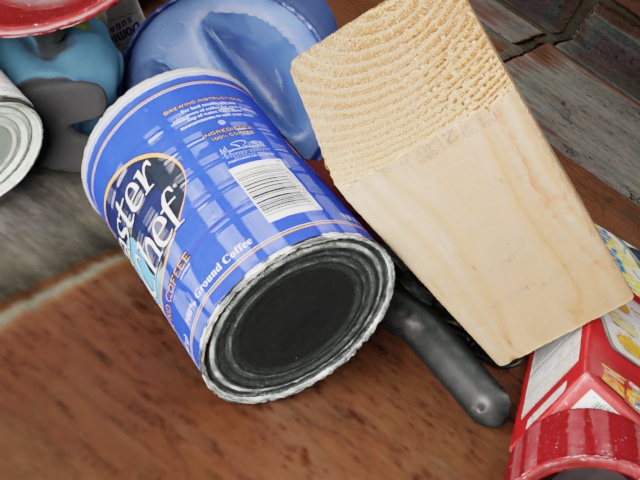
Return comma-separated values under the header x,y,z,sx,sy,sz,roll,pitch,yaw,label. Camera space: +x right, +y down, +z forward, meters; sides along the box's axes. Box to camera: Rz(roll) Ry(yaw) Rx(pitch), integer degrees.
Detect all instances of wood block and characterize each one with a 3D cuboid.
x,y,z,sx,sy,sz,roll,pitch,yaw,label
0.080,-0.027,0.553,0.206,0.090,0.091,45,20,-49,wood block

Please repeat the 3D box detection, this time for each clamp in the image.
x,y,z,sx,sy,sz,roll,pitch,yaw,label
0.055,0.044,0.643,0.171,0.039,0.120,33,14,-2,clamp

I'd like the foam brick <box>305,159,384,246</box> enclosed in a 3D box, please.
x,y,z,sx,sy,sz,roll,pitch,yaw,label
-0.004,0.001,0.602,0.053,0.078,0.051,46,24,27,foam brick

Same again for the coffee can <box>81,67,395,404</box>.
x,y,z,sx,sy,sz,roll,pitch,yaw,label
-0.043,-0.005,0.525,0.102,0.103,0.140,9,32,-45,coffee can

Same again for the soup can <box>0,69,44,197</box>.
x,y,z,sx,sy,sz,roll,pitch,yaw,label
-0.188,-0.069,0.509,0.102,0.069,0.068,43,24,22,soup can

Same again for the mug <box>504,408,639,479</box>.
x,y,z,sx,sy,sz,roll,pitch,yaw,label
0.131,0.139,0.499,0.117,0.093,0.081,64,17,-5,mug

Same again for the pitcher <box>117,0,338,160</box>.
x,y,z,sx,sy,sz,roll,pitch,yaw,label
-0.048,-0.130,0.735,0.145,0.149,0.242,31,19,-6,pitcher

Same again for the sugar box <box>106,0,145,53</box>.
x,y,z,sx,sy,sz,roll,pitch,yaw,label
-0.158,-0.201,0.716,0.048,0.176,0.093,-17,37,-6,sugar box

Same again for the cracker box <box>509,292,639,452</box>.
x,y,z,sx,sy,sz,roll,pitch,yaw,label
0.202,0.115,0.641,0.164,0.072,0.213,41,21,2,cracker box

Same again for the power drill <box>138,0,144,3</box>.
x,y,z,sx,sy,sz,roll,pitch,yaw,label
-0.206,-0.270,0.894,0.187,0.057,0.184,33,30,3,power drill

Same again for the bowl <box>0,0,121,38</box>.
x,y,z,sx,sy,sz,roll,pitch,yaw,label
-0.143,-0.165,0.523,0.162,0.162,0.055,36,-10,7,bowl
